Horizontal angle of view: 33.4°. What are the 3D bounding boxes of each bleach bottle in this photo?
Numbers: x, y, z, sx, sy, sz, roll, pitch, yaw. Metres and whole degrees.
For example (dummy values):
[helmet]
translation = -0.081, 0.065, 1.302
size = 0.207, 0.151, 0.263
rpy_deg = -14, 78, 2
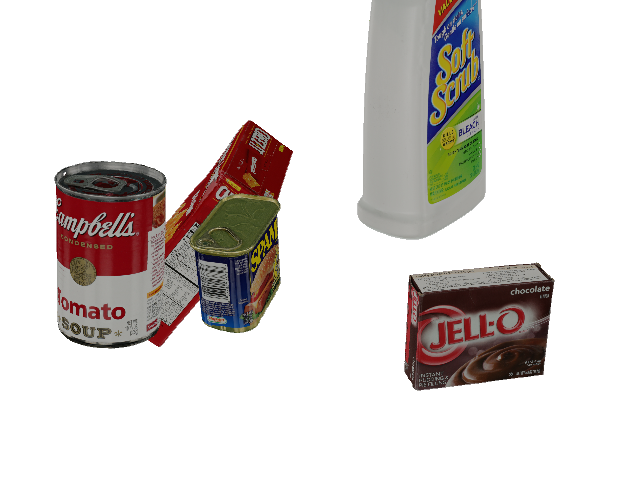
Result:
[bleach bottle]
translation = 0.069, -0.133, 0.737
size = 0.068, 0.251, 0.102
rpy_deg = 21, 37, 39

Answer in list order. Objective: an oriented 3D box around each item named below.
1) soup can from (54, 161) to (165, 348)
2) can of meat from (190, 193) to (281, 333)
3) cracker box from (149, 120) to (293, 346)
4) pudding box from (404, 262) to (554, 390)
[soup can]
translation = -0.133, 0.008, 0.675
size = 0.068, 0.102, 0.068
rpy_deg = 4, 22, -2
[can of meat]
translation = -0.071, 0.020, 0.935
size = 0.057, 0.084, 0.102
rpy_deg = 7, 31, 15
[cracker box]
translation = -0.127, -0.011, 1.159
size = 0.072, 0.214, 0.164
rpy_deg = 36, 24, -12
[pudding box]
translation = 0.125, 0.068, 0.855
size = 0.113, 0.090, 0.039
rpy_deg = -7, 29, -12
